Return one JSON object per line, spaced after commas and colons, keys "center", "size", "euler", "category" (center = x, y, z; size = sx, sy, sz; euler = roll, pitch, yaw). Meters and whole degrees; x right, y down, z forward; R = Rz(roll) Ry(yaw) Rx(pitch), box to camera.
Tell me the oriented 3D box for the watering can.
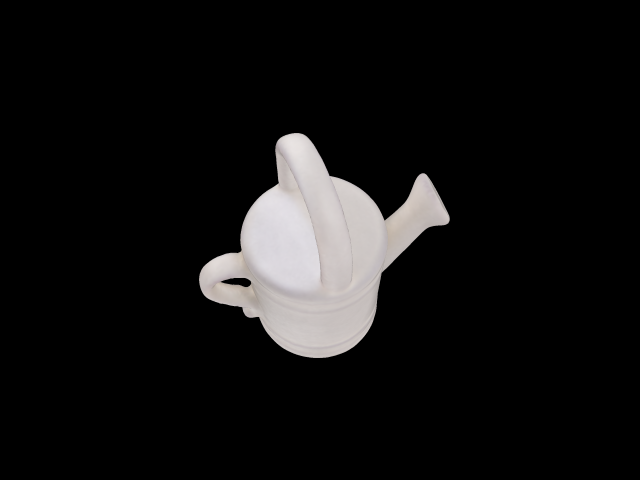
{"center": [0.003, 0.000, 0.401], "size": [0.173, 0.194, 0.100], "euler": [-37, 66, -19], "category": "watering can"}
